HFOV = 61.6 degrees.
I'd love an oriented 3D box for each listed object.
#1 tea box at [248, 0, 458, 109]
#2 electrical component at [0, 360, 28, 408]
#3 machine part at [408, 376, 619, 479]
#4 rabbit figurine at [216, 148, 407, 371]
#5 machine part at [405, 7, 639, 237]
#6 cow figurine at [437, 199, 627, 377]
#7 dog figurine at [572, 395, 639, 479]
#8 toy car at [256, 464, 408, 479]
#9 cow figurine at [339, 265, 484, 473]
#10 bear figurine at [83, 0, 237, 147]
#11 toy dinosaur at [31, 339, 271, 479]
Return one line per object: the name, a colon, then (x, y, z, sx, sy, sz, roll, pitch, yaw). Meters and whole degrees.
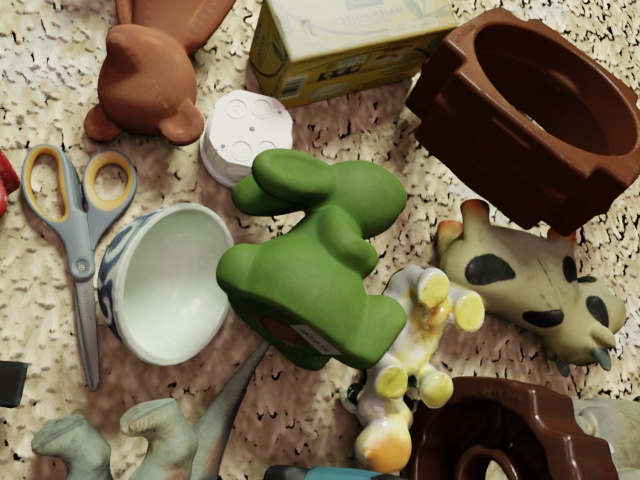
tea box: (0.028, -0.186, 0.502, 0.170, 0.098, 0.068, -20, 84, -21)
electrical component: (-0.266, 0.092, 0.374, 0.119, 0.048, 0.075, 6, 76, -15)
machine part: (0.136, 0.188, 0.405, 0.056, 0.179, 0.179, 14, 73, -30)
rabbit figurine: (-0.001, -0.001, 0.435, 0.159, 0.121, 0.170, 37, 61, -10)
machine part: (0.197, -0.114, 0.505, 0.201, 0.087, 0.201, 42, 51, 9)
cow figurine: (0.203, 0.050, 0.503, 0.195, 0.085, 0.127, 17, 67, -14)
dog figurine: (0.275, 0.178, 0.452, 0.191, 0.172, 0.121, -7, 90, -11)
toy car: (0.026, 0.220, 0.396, 0.102, 0.162, 0.109, 32, 47, -54)
cow figurine: (0.063, 0.102, 0.453, 0.068, 0.098, 0.167, 25, 88, -19)
bear figurine: (-0.142, -0.183, 0.440, 0.120, 0.131, 0.196, 8, 68, 14)
toy dinosaur: (-0.167, 0.228, 0.341, 0.405, 0.131, 0.192, -22, 101, -28)
